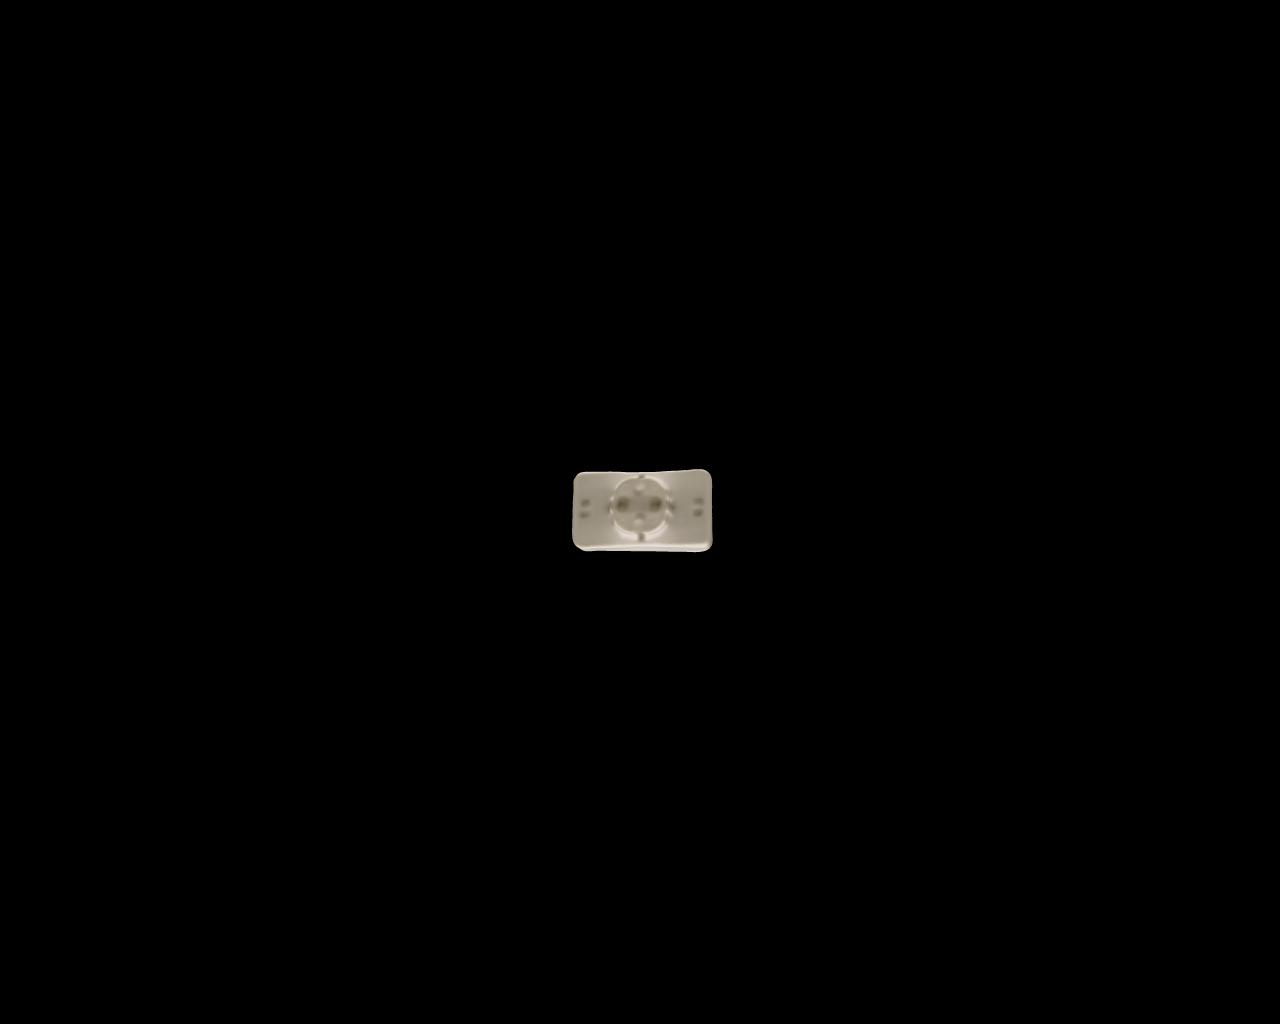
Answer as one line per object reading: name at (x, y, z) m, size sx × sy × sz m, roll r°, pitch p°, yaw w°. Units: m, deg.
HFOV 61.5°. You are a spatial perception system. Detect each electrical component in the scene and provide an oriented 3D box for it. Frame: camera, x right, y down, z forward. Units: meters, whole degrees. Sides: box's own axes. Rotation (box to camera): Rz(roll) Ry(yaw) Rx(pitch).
electrical component at (0.001, -0.003, 0.650) m, size 0.083 × 0.047 × 0.075 m, roll -1°, pitch -7°, yaw 5°
